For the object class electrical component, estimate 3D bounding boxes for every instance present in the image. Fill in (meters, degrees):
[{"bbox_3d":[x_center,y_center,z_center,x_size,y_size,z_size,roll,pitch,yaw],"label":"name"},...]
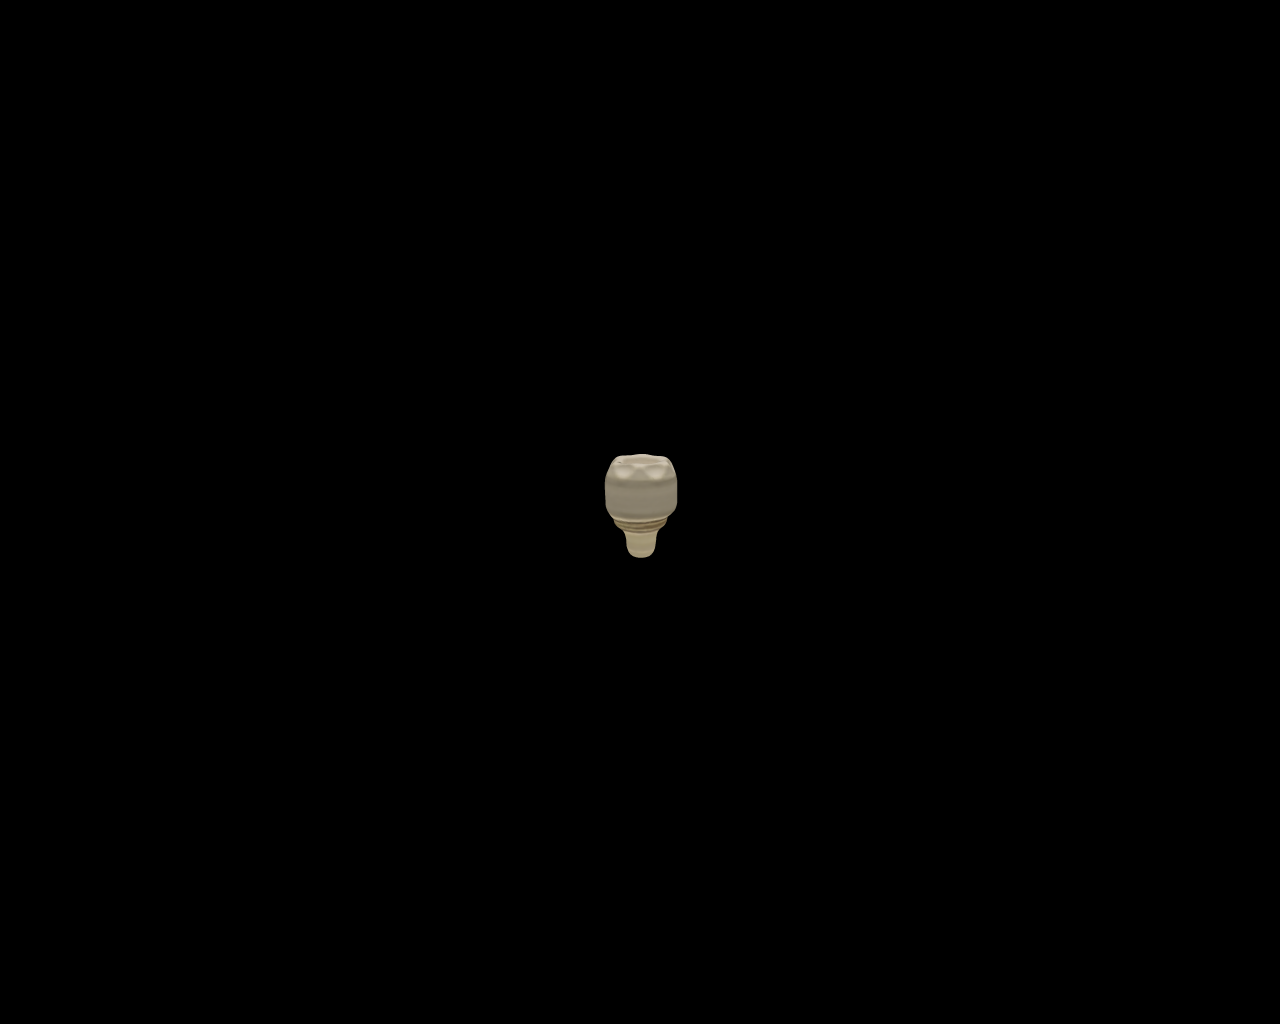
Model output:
[{"bbox_3d":[0.001,-0.003,0.650,0.043,0.062,0.043,0,15,0],"label":"electrical component"}]
